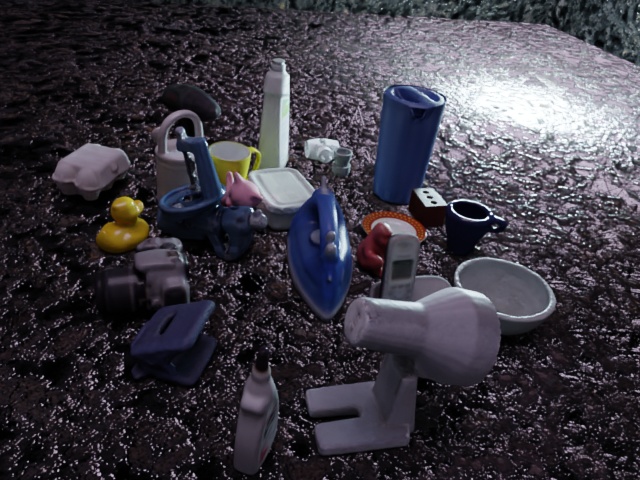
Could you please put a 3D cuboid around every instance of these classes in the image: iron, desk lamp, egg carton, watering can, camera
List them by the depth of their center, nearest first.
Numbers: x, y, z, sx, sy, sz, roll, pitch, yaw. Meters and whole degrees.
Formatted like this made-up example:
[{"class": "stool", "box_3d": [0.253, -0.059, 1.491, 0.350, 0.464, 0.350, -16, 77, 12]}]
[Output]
[{"class": "desk lamp", "box_3d": [0.098, 0.156, 0.709, 0.203, 0.213, 0.117, -3, 35, -16]}, {"class": "camera", "box_3d": [-0.274, 0.056, 0.883, 0.137, 0.101, 0.143, -5, 36, -19]}, {"class": "iron", "box_3d": [0.009, 0.004, 0.985, 0.119, 0.141, 0.258, 2, 34, -8]}, {"class": "watering can", "box_3d": [-0.280, -0.166, 1.132, 0.172, 0.194, 0.101, 21, 36, 20]}, {"class": "egg carton", "box_3d": [-0.462, -0.142, 1.169, 0.107, 0.069, 0.150, 13, 34, 8]}]

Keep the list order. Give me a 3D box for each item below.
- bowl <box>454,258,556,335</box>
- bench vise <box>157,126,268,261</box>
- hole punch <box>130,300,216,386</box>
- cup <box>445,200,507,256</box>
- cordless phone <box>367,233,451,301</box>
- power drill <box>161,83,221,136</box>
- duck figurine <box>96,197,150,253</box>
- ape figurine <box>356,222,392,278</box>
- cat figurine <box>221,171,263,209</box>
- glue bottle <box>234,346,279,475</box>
[{"class": "bowl", "box_3d": [0.298, 0.105, 0.954, 0.167, 0.075, 0.167, 6, 33, -3]}, {"class": "bench vise", "box_3d": [-0.188, -0.086, 1.007, 0.207, 0.220, 0.121, 7, 33, -1]}, {"class": "hole punch", "box_3d": [-0.203, 0.134, 0.790, 0.101, 0.091, 0.109, 12, 34, 6]}, {"class": "cup", "box_3d": [0.295, -0.016, 1.117, 0.117, 0.095, 0.092, 14, 34, 9]}, {"class": "cordless phone", "box_3d": [0.149, 0.072, 0.873, 0.148, 0.185, 0.094, -6, 36, -20]}, {"class": "power drill", "box_3d": [-0.270, -0.229, 1.215, 0.076, 0.208, 0.228, -16, 40, -31]}, {"class": "duck figurine", "box_3d": [-0.351, -0.033, 1.015, 0.077, 0.086, 0.105, 22, 36, 21]}, {"class": "ape figurine", "box_3d": [0.106, 0.011, 1.040, 0.076, 0.092, 0.078, 33, 41, 32]}, {"class": "cat figurine", "box_3d": [-0.157, -0.085, 1.105, 0.067, 0.118, 0.127, -10, 37, -25]}, {"class": "glue bottle", "box_3d": [-0.071, 0.189, 0.661, 0.037, 0.173, 0.078, 13, 34, 8]}]
